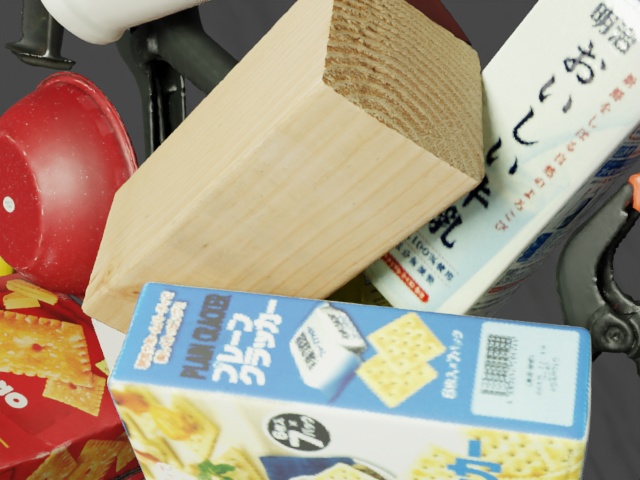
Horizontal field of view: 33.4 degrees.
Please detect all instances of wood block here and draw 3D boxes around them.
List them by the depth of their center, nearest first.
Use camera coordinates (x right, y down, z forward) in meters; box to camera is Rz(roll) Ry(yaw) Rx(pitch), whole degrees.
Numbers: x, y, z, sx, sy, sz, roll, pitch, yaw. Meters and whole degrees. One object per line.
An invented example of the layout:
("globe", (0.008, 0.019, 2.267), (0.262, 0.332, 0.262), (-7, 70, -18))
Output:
("wood block", (-0.023, -0.026, 0.530), (0.206, 0.090, 0.090), (-39, 33, 39))

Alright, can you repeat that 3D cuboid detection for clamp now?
("clamp", (0.164, 0.052, 0.540), (0.120, 0.039, 0.171), (20, 116, 22))
("clamp", (-0.089, -0.119, 0.647), (0.165, 0.036, 0.210), (-36, 66, 55))

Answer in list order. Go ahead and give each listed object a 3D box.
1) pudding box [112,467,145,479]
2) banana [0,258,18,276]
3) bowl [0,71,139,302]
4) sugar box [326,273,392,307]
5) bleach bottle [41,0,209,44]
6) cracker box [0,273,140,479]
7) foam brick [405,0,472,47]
("pudding box", (-0.188, 0.154, 0.753), (0.114, 0.089, 0.039), (34, 114, 24))
("banana", (-0.269, 0.047, 0.818), (0.070, 0.037, 0.198), (46, 119, 17))
("bowl", (-0.185, -0.030, 0.717), (0.162, 0.055, 0.162), (16, 112, 45))
("sugar box", (-0.004, 0.001, 0.633), (0.094, 0.048, 0.176), (-4, 98, 37))
("bleach bottle", (-0.026, -0.178, 0.550), (0.251, 0.068, 0.102), (-8, 70, 25))
("cracker box", (-0.217, 0.100, 0.687), (0.164, 0.213, 0.072), (36, 113, 23))
("foam brick", (0.034, -0.107, 0.572), (0.053, 0.078, 0.051), (-40, 78, 31))
